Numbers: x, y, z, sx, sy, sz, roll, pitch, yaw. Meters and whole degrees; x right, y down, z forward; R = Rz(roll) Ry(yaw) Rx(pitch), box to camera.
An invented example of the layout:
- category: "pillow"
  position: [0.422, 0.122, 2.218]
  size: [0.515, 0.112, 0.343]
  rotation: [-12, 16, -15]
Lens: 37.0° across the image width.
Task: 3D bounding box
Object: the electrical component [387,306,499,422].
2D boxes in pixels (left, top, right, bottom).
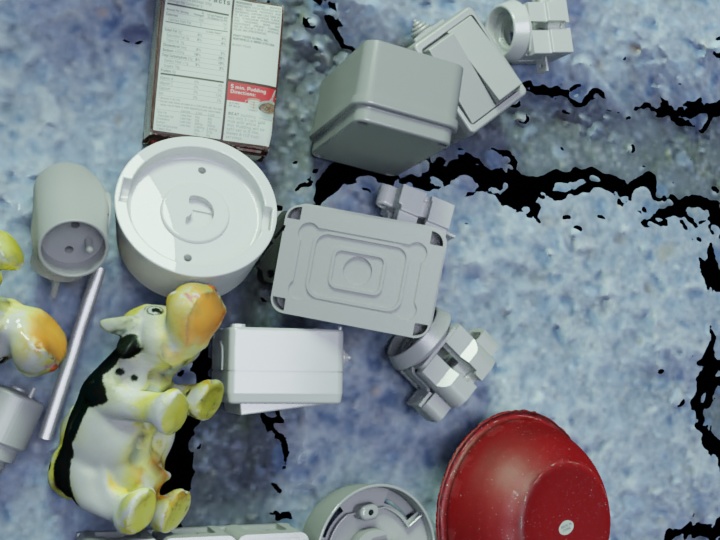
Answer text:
- category: "electrical component"
  position: [0.058, 0.065, 0.800]
  size: [0.057, 0.058, 0.078]
  rotation: [45, 73, -14]

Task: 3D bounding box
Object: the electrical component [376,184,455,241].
- category: "electrical component"
  position: [0.038, -0.027, 0.808]
  size: [0.066, 0.048, 0.055]
  rotation: [21, 71, -17]

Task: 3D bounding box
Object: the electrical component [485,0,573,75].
- category: "electrical component"
  position: [0.134, -0.189, 0.856]
  size: [0.055, 0.048, 0.066]
  rotation: [-6, 88, -28]

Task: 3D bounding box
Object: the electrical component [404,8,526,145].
- category: "electrical component"
  position: [0.072, -0.153, 0.821]
  size: [0.062, 0.061, 0.096]
  rotation: [-38, 98, -18]

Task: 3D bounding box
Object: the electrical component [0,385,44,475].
- category: "electrical component"
  position: [-0.237, 0.110, 0.699]
  size: [0.040, 0.040, 0.078]
  rotation: [26, 77, -16]

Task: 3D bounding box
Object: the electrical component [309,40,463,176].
- category: "electrical component"
  position: [0.017, -0.112, 0.771]
  size: [0.078, 0.113, 0.057]
  rotation: [13, 78, -18]

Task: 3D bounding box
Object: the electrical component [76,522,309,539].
- category: "electrical component"
  position: [-0.113, 0.222, 0.723]
  size: [0.150, 0.062, 0.089]
  rotation: [2, 85, -20]

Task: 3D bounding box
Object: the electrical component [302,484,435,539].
- category: "electrical component"
  position: [0.006, 0.201, 0.766]
  size: [0.099, 0.064, 0.099]
  rotation: [2, 85, -20]

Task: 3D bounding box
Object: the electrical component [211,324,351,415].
- category: "electrical component"
  position: [-0.053, 0.070, 0.758]
  size: [0.096, 0.062, 0.061]
  rotation: [3, 85, -19]

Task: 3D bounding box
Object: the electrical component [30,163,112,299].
- category: "electrical component"
  position: [-0.196, -0.019, 0.712]
  size: [0.044, 0.077, 0.079]
  rotation: [9, 120, -24]

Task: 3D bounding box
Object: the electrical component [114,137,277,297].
- category: "electrical component"
  position: [-0.116, -0.030, 0.739]
  size: [0.108, 0.060, 0.108]
  rotation: [8, 61, -14]

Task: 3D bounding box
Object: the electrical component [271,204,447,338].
- category: "electrical component"
  position: [0.000, 0.000, 0.751]
  size: [0.113, 0.057, 0.078]
  rotation: [11, 93, 3]
